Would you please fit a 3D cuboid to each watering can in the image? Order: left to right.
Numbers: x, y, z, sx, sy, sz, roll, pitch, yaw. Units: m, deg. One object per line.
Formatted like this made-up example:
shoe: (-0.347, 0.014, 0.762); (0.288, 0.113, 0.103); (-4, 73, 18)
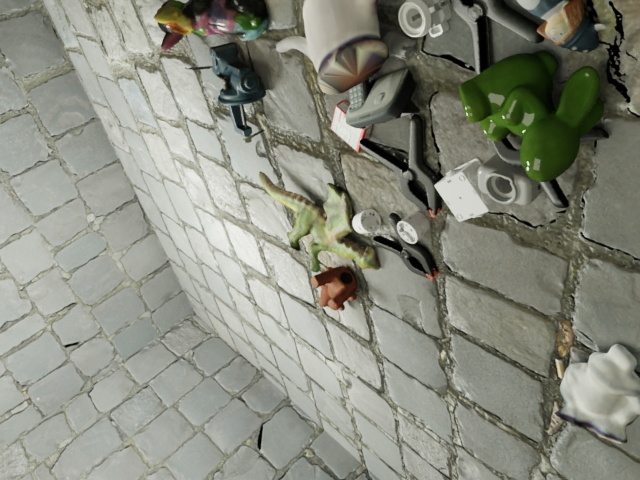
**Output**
watering can: (0.015, -0.359, 0.912); (0.343, 0.104, 0.227); (-31, 67, 60)

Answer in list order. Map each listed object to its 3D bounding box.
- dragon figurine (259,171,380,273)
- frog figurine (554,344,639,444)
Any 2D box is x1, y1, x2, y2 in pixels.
dragon figurine: (0.004, -0.068, 1.350); (0.411, 0.124, 0.238); (52, 136, 2)
frog figurine: (0.500, 0.252, 0.902); (0.138, 0.122, 0.158); (25, 106, 57)
